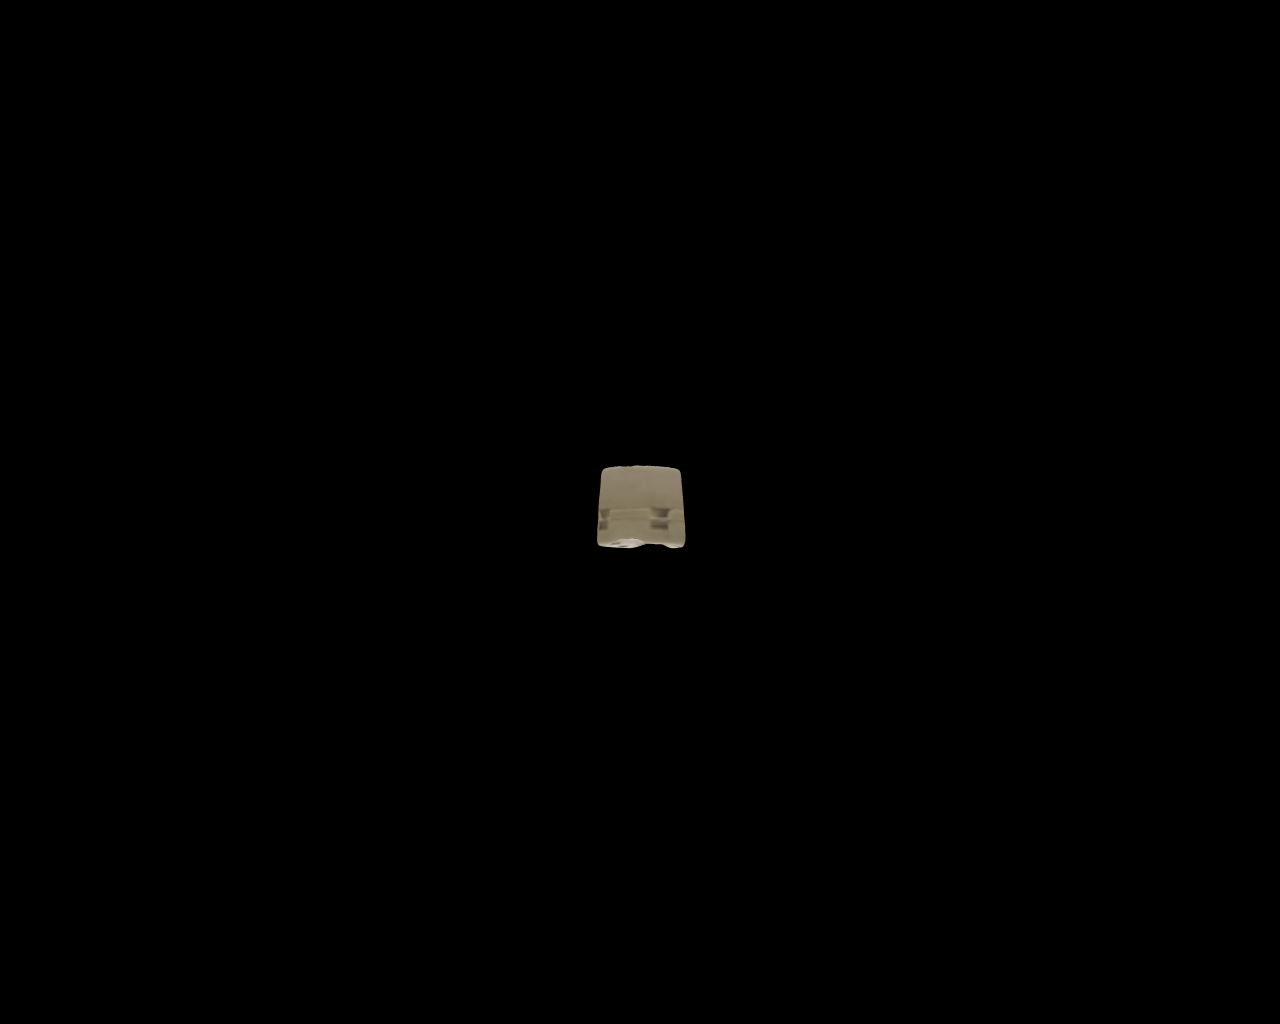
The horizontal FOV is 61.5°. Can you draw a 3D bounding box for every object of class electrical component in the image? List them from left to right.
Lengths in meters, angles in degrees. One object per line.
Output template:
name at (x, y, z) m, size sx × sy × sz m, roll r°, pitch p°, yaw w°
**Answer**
electrical component at (0.001, -0.003, 0.650) m, size 0.055 × 0.047 × 0.055 m, roll 0°, pitch -5°, yaw 0°
